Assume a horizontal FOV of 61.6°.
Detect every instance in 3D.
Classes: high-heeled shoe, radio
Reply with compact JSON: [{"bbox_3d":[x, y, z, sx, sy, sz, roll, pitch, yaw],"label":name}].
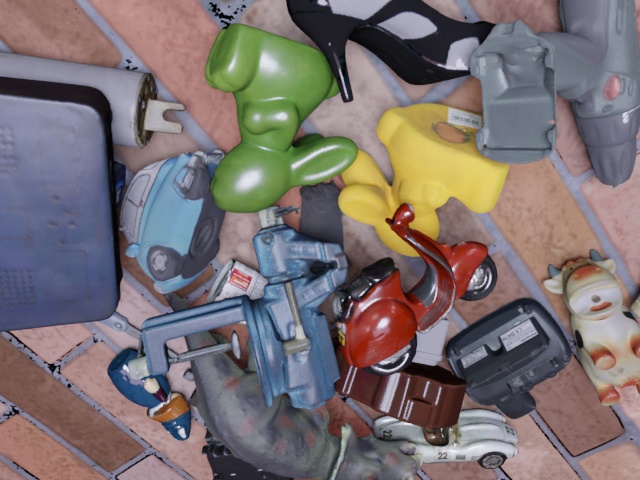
[{"bbox_3d":[0.089,-0.214,0.490,0.249,0.086,0.145,-20,106,-20],"label":"high-heeled shoe"},{"bbox_3d":[-0.258,-0.030,0.499,0.131,0.073,0.229,-2,118,-16],"label":"radio"}]

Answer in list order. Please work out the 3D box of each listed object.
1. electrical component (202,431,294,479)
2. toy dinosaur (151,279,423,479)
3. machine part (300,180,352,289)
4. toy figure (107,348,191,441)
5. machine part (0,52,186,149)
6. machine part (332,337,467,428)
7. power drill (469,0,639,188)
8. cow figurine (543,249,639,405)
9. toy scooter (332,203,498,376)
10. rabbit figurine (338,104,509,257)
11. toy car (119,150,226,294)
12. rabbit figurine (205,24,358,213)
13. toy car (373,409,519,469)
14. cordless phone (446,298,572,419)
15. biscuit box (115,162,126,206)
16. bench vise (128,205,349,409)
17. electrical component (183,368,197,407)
[{"bbox_3d":[-0.100,0.335,0.799,0.115,0.058,0.134,-12,116,9],"label":"electrical component"},{"bbox_3d":[-0.065,0.214,0.661,0.404,0.192,0.131,34,111,-17],"label":"toy dinosaur"},{"bbox_3d":[-0.001,-0.002,0.634,0.084,0.039,0.138,6,119,3],"label":"machine part"},{"bbox_3d":[-0.223,0.214,0.735,0.058,0.064,0.154,-39,114,-8],"label":"toy figure"},{"bbox_3d":[-0.258,-0.142,0.541,0.243,0.079,0.079,8,117,-2],"label":"machine part"},{"bbox_3d":[0.088,0.165,0.644,0.179,0.179,0.056,18,89,-9],"label":"machine part"},{"bbox_3d":[0.233,-0.132,0.492,0.207,0.086,0.231,-23,112,-29],"label":"power drill"},{"bbox_3d":[0.340,0.099,0.649,0.085,0.127,0.194,-25,129,13],"label":"cow figurine"},{"bbox_3d":[0.080,0.042,0.530,0.184,0.075,0.135,-38,117,-1],"label":"toy scooter"},{"bbox_3d":[0.099,-0.048,0.570,0.162,0.122,0.173,6,136,-5],"label":"rabbit figurine"},{"bbox_3d":[-0.164,-0.030,0.587,0.103,0.109,0.161,22,108,11],"label":"toy car"},{"bbox_3d":[-0.050,-0.107,0.537,0.159,0.121,0.170,10,103,-28],"label":"rabbit figurine"},{"bbox_3d":[0.176,0.279,0.757,0.202,0.073,0.056,-4,118,3],"label":"toy car"},{"bbox_3d":[0.269,0.176,0.713,0.146,0.089,0.184,-35,123,16],"label":"cordless phone"},{"bbox_3d":[-0.320,-0.080,0.582,0.203,0.063,0.059,20,117,-9],"label":"biscuit box"},{"bbox_3d":[-0.082,0.082,0.562,0.241,0.129,0.223,-13,102,-10],"label":"bench vise"},{"bbox_3d":[-0.154,0.215,0.756,0.094,0.021,0.063,28,115,-14],"label":"electrical component"}]
